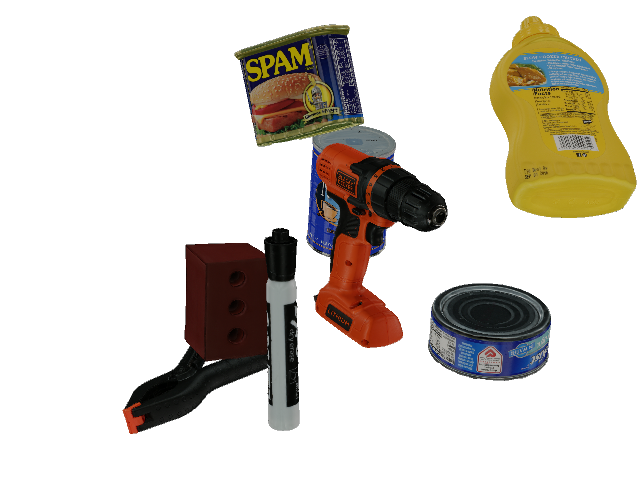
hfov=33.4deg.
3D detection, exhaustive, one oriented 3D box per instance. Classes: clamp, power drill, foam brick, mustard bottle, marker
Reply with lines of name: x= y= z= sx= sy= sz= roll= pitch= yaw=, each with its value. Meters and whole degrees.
clamp: x=-0.131 y=0.149 z=1.119 sx=0.120 sy=0.039 sz=0.171 roll=-10 pitch=19 yaw=36
power drill: x=0.055 y=0.009 z=1.078 sx=0.057 sy=0.188 sz=0.185 roll=-8 pitch=25 yaw=-32
foam brick: x=-0.071 y=0.045 z=0.810 sx=0.052 sy=0.078 sz=0.051 roll=-4 pitch=14 yaw=-23
mustard bottle: x=0.189 y=-0.110 z=0.870 sx=0.096 sy=0.191 sz=0.058 roll=0 pitch=-34 yaw=-6
marker: x=-0.022 y=0.052 z=0.617 sx=0.020 sy=0.121 sz=0.020 roll=0 pitch=17 yaw=0

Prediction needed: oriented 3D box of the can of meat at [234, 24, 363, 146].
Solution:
can of meat: x=-0.017 y=-0.131 z=0.917 sx=0.102 sy=0.084 sz=0.057 roll=-10 pitch=2 yaw=34

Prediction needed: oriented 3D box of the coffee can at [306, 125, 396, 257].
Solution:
coffee can: x=0.037 y=-0.061 z=1.335 sx=0.103 sy=0.140 sz=0.103 roll=3 pitch=28 yaw=-2

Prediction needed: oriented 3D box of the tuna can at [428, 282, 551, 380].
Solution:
tuna can: x=0.120 y=0.063 z=0.760 sx=0.086 sy=0.034 sz=0.086 roll=0 pitch=25 yaw=0
